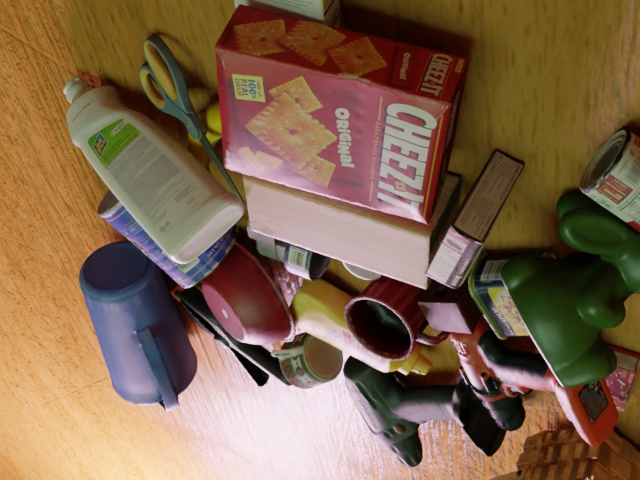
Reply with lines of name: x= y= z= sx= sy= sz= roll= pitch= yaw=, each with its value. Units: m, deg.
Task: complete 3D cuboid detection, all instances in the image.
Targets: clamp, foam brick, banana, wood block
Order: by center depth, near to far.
wood block: x=0.034 y=-0.037 z=1.120 sx=0.206 sy=0.090 sz=0.091 roll=18 pitch=145 yaw=18
banana: x=-0.103 y=-0.118 z=1.155 sx=0.069 sy=0.037 sz=0.198 roll=42 pitch=153 yaw=-11
foam brick: x=0.149 y=0.056 z=1.167 sx=0.053 sy=0.078 sz=0.051 roll=1 pitch=139 yaw=37
clamp: x=-0.121 y=0.136 z=1.496 sx=0.210 sy=0.036 sz=0.165 roll=47 pitch=161 yaw=-14

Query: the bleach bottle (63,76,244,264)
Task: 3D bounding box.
bleach bottle: x=-0.200 y=-0.095 z=1.194 sx=0.251 sy=0.102 sz=0.068 roll=49 pitch=-178 yaw=18

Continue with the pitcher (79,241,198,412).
pitcher: x=-0.257 y=0.125 z=1.522 sx=0.149 sy=0.145 sz=0.243 roll=12 pitch=140 yaw=19

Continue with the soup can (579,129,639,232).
soup can: x=0.289 y=-0.042 z=0.937 sx=0.102 sy=0.068 sz=0.069 roll=34 pitch=147 yaw=-5

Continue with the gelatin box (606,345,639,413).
gelatin box: x=0.319 y=0.153 z=1.210 sx=0.073 sy=0.030 sz=0.089 roll=18 pitch=145 yaw=18

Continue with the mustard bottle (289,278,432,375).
mustard bottle: x=0.052 y=0.116 z=1.341 sx=0.191 sy=0.058 sz=0.096 roll=28 pitch=149 yaw=2

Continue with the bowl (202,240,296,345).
bowl: x=-0.101 y=0.077 z=1.354 sx=0.162 sy=0.055 sz=0.162 roll=44 pitch=156 yaw=25

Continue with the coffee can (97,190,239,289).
coffee can: x=-0.183 y=-0.024 z=1.293 sx=0.140 sy=0.102 sz=0.103 roll=43 pitch=145 yaw=-20

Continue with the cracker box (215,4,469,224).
cracker box: x=0.015 y=-0.112 z=0.979 sx=0.214 sy=0.072 sz=0.164 roll=16 pitch=143 yaw=10

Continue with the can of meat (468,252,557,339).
can of meat: x=0.219 y=0.059 z=1.137 sx=0.084 sy=0.057 sz=0.102 roll=-5 pitch=134 yaw=39

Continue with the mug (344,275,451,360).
mug: x=0.098 y=0.082 z=1.222 sx=0.117 sy=0.081 sz=0.093 roll=22 pitch=137 yaw=25

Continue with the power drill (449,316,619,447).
power drill: x=0.246 y=0.175 z=1.231 sx=0.188 sy=0.057 sz=0.184 roll=13 pitch=142 yaw=49

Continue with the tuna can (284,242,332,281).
tuna can: x=-0.008 y=0.001 z=1.208 sx=0.034 sy=0.086 sz=0.086 roll=20 pitch=146 yaw=17

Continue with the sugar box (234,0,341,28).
sugar box: x=-0.033 y=-0.251 z=0.927 sx=0.093 sy=0.048 sz=0.176 roll=18 pitch=148 yaw=16

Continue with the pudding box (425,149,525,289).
pudding box: x=0.150 y=-0.020 z=1.033 sx=0.039 sy=0.113 sz=0.090 roll=27 pitch=146 yaw=7

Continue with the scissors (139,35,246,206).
scissors: x=-0.143 y=-0.122 z=1.146 sx=0.096 sy=0.016 sz=0.202 roll=-10 pitch=107 yaw=61
